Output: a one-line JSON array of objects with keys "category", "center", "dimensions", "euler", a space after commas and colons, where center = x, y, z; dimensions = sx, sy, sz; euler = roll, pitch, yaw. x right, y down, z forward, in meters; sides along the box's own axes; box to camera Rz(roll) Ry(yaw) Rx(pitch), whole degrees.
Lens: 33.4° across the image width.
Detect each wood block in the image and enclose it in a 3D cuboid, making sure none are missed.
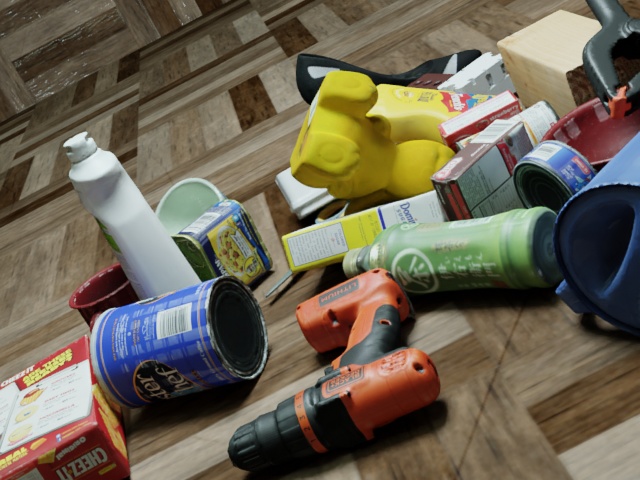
[{"category": "wood block", "center": [0.284, -0.184, 1.180], "dimensions": [0.091, 0.090, 0.206], "euler": [-28, 21, -1]}]

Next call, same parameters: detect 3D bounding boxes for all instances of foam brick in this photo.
[{"category": "foam brick", "center": [0.150, -0.182, 1.385], "dimensions": [0.053, 0.051, 0.078], "euler": [-36, 23, -19]}]

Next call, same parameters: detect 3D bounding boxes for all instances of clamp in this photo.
[{"category": "clamp", "center": [0.303, -0.202, 1.046], "dimensions": [0.165, 0.036, 0.209], "euler": [17, 57, 23]}]

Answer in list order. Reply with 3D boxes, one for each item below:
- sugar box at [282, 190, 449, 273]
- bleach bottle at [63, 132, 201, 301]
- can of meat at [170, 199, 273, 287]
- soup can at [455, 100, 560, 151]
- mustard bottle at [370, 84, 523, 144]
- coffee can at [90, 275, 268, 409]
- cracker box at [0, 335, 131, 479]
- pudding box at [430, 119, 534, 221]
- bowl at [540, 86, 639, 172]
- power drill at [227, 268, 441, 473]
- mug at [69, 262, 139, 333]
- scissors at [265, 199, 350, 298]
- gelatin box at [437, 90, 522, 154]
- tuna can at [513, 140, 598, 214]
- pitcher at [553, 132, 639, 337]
[{"category": "sugar box", "center": [0.060, -0.011, 1.090], "dimensions": [0.176, 0.048, 0.093], "euler": [-14, 1, 27]}, {"category": "bleach bottle", "center": [-0.187, 0.002, 1.110], "dimensions": [0.068, 0.251, 0.103], "euler": [-36, 23, -19]}, {"category": "can of meat", "center": [-0.110, 0.016, 1.192], "dimensions": [0.058, 0.102, 0.083], "euler": [2, 34, 48]}, {"category": "soup can", "center": [0.201, -0.094, 1.109], "dimensions": [0.102, 0.068, 0.068], "euler": [-27, 22, 3]}, {"category": "mustard bottle", "center": [0.153, -0.138, 1.218], "dimensions": [0.192, 0.058, 0.096], "euler": [7, 28, 13]}, {"category": "coffee can", "center": [-0.136, 0.100, 1.035], "dimensions": [0.140, 0.103, 0.102], "euler": [-17, 24, 26]}, {"category": "cracker box", "center": [-0.276, 0.195, 1.037], "dimensions": [0.164, 0.072, 0.214], "euler": [-29, 21, -5]}, {"category": "pudding box", "center": [0.166, -0.051, 1.027], "dimensions": [0.113, 0.090, 0.039], "euler": [-39, 26, -28]}, {"category": "bowl", "center": [0.292, -0.091, 1.010], "dimensions": [0.162, 0.055, 0.162], "euler": [-24, 22, 10]}, {"category": "power drill", "center": [0.012, 0.110, 0.907], "dimensions": [0.184, 0.057, 0.187], "euler": [-24, 24, 14]}, {"category": "mug", "center": [-0.225, 0.086, 1.197], "dimensions": [0.093, 0.081, 0.117], "euler": [-21, 23, 17]}, {"category": "scissors", "center": [-0.008, 0.001, 1.215], "dimensions": [0.201, 0.016, 0.096], "euler": [-37, 22, -23]}, {"category": "gelatin box", "center": [0.181, -0.110, 1.156], "dimensions": [0.089, 0.073, 0.030], "euler": [-26, 36, 3]}, {"category": "tuna can", "center": [0.215, -0.046, 0.964], "dimensions": [0.033, 0.086, 0.086], "euler": [-37, 24, -19]}, {"category": "pitcher", "center": [0.285, -0.038, 0.829], "dimensions": [0.149, 0.145, 0.242], "euler": [13, 40, 36]}]
